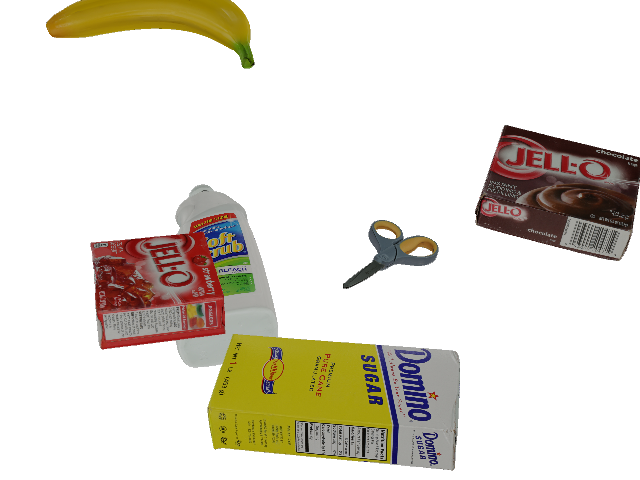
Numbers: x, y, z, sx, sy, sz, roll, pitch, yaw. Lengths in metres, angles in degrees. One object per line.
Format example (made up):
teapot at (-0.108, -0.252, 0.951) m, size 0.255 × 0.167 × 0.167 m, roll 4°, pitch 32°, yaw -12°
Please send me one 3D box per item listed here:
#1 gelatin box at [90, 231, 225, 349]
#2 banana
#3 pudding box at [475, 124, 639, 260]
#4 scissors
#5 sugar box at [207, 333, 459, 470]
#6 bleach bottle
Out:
gelatin box at (-0.100, 0.027, 0.645) m, size 0.073 × 0.030 × 0.089 m, roll -6°, pitch 28°, yaw -11°
banana at (-0.141, -0.195, 0.934) m, size 0.198 × 0.037 × 0.069 m, roll 10°, pitch 47°, yaw 16°
pudding box at (0.182, -0.037, 0.811) m, size 0.113 × 0.039 × 0.090 m, roll 16°, pitch 46°, yaw 9°
scissors at (0.062, 0.013, 1.250) m, size 0.096 × 0.016 × 0.201 m, roll 37°, pitch 31°, yaw 31°
sugar box at (0.013, 0.116, 0.783) m, size 0.176 × 0.048 × 0.093 m, roll 1°, pitch 32°, yaw 8°
bleach bottle at (-0.114, 0.022, 1.114) m, size 0.102 × 0.068 × 0.251 m, roll -10°, pitch 37°, yaw -9°
